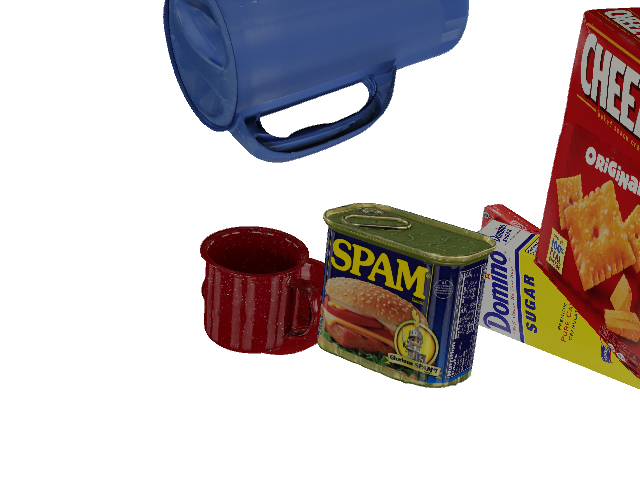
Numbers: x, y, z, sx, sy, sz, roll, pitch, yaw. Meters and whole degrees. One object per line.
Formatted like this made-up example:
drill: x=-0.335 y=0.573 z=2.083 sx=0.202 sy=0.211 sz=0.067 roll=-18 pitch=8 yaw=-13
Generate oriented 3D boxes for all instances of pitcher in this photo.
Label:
pitcher: x=0.004 y=-0.174 z=0.893 sx=0.242 sy=0.149 sz=0.145 roll=-19 pitch=36 yaw=-25

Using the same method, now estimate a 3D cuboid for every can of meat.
can of meat: x=0.047 y=0.032 z=0.632 sx=0.102 sy=0.084 sz=0.057 roll=19 pitch=22 yaw=36

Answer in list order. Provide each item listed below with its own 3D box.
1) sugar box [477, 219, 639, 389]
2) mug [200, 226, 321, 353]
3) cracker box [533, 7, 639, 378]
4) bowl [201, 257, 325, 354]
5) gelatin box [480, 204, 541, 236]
sugar box: x=0.214 y=0.054 z=0.930 sx=0.176 sy=0.093 sz=0.048 roll=19 pitch=34 yaw=25
mug: x=-0.049 y=0.047 z=0.917 sx=0.117 sy=0.081 sz=0.093 roll=19 pitch=29 yaw=26
cracker box: x=0.228 y=-0.034 z=0.748 sx=0.072 sy=0.214 sz=0.164 roll=-7 pitch=33 yaw=-16
bowl: x=-0.046 y=0.074 z=1.132 sx=0.162 sy=0.055 sz=0.162 roll=3 pitch=28 yaw=-2
gelatin box: x=0.212 y=0.013 z=1.218 sx=0.030 sy=0.089 sz=0.073 roll=-11 pitch=32 yaw=-27
